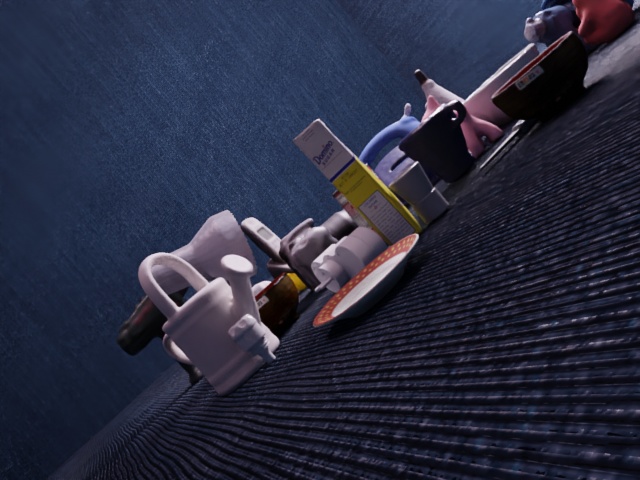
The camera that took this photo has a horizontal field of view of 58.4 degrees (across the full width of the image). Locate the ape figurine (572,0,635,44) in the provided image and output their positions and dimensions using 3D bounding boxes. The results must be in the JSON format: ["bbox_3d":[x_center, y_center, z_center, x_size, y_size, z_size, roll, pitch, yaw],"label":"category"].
[{"bbox_3d":[0.409,-0.337,0.842,0.077,0.092,0.076,-40,3,16],"label":"ape figurine"}]

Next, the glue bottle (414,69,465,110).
[{"bbox_3d":[0.236,-0.253,1.083,0.078,0.173,0.037,-39,4,38],"label":"glue bottle"}]

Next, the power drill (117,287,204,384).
[{"bbox_3d":[-0.275,0.169,1.148,0.230,0.208,0.075,-42,3,-17],"label":"power drill"}]

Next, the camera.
[{"bbox_3d":[0.009,0.003,0.940,0.137,0.101,0.143,-42,3,-12],"label":"camera"}]

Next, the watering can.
[{"bbox_3d":[-0.144,0.087,0.724,0.173,0.194,0.101,-41,3,4],"label":"watering can"}]

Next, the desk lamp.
[{"bbox_3d":[-0.170,0.085,0.953,0.203,0.213,0.118,-42,3,-17],"label":"desk lamp"}]

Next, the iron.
[{"bbox_3d":[0.141,-0.154,1.193,0.258,0.141,0.119,-41,3,9],"label":"iron"}]

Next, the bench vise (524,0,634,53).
[{"bbox_3d":[0.394,-0.413,0.927,0.208,0.220,0.121,-43,3,-37],"label":"bench vise"}]

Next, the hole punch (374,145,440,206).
[{"bbox_3d":[0.156,-0.123,1.006,0.108,0.091,0.101,-41,3,9],"label":"hole punch"}]

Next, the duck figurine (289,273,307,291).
[{"bbox_3d":[-0.031,0.039,1.103,0.104,0.086,0.077,-41,3,2],"label":"duck figurine"}]

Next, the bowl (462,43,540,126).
[{"bbox_3d":[0.304,-0.239,0.943,0.167,0.075,0.167,-41,2,3],"label":"bowl"}]

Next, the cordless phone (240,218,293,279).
[{"bbox_3d":[-0.081,0.008,1.253,0.094,0.185,0.148,-40,3,26],"label":"cordless phone"}]

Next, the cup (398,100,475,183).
[{"bbox_3d":[0.178,-0.134,0.795,0.092,0.095,0.117,-43,3,-35],"label":"cup"}]

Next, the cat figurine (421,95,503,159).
[{"bbox_3d":[0.204,-0.176,0.890,0.067,0.118,0.127,-42,3,-12],"label":"cat figurine"}]

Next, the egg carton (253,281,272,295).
[{"bbox_3d":[-0.130,0.139,1.061,0.150,0.069,0.107,-42,3,-12],"label":"egg carton"}]
